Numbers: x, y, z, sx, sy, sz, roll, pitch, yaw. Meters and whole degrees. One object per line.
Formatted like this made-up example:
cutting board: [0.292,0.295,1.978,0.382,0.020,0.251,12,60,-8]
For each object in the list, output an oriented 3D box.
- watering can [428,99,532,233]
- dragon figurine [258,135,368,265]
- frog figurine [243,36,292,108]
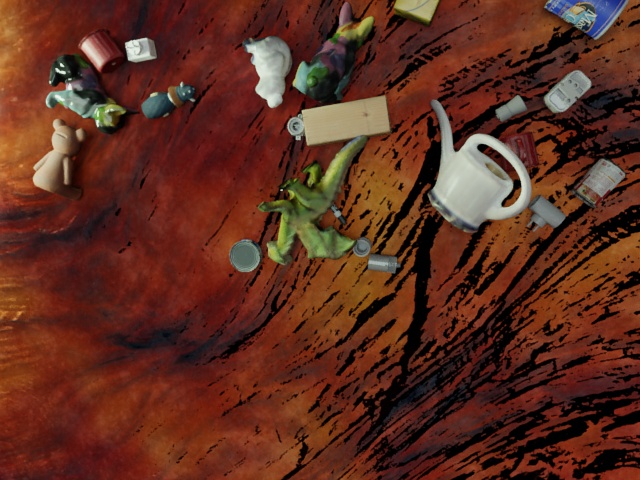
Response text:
watering can: [0.341,-0.165,1.239,0.104,0.220,0.353,-3,45,-47]
dragon figurine: [0.004,-0.066,1.309,0.406,0.241,0.124,-30,10,23]
frog figurine: [-0.112,-0.417,1.276,0.123,0.161,0.135,-22,-17,-15]
